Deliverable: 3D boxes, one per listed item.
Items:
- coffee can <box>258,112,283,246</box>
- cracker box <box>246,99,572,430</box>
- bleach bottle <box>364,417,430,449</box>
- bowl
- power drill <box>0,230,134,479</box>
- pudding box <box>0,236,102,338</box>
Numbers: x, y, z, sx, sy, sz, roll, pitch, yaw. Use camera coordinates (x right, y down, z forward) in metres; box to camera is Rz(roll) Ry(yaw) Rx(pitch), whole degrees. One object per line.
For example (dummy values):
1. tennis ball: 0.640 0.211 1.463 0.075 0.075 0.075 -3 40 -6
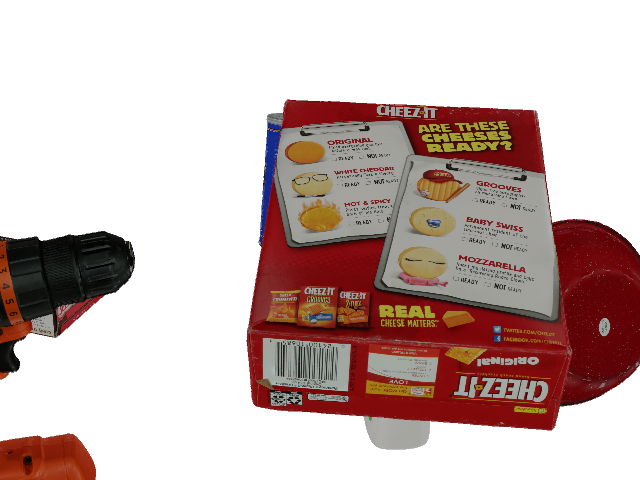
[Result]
1. coffee can: -0.011 -0.062 1.148 0.103 0.140 0.103 5 11 -1
2. cracker box: 0.050 0.006 0.625 0.164 0.072 0.213 3 40 2
3. bleach bottle: 0.076 0.082 1.028 0.068 0.251 0.102 -3 36 -2
4. bowl: 0.218 0.065 0.878 0.162 0.162 0.055 0 8 -17
5. power drill: -0.200 0.088 0.691 0.184 0.188 0.057 -11 27 -9
6. pudding box: -0.243 0.036 0.878 0.114 0.039 0.090 7 24 17
